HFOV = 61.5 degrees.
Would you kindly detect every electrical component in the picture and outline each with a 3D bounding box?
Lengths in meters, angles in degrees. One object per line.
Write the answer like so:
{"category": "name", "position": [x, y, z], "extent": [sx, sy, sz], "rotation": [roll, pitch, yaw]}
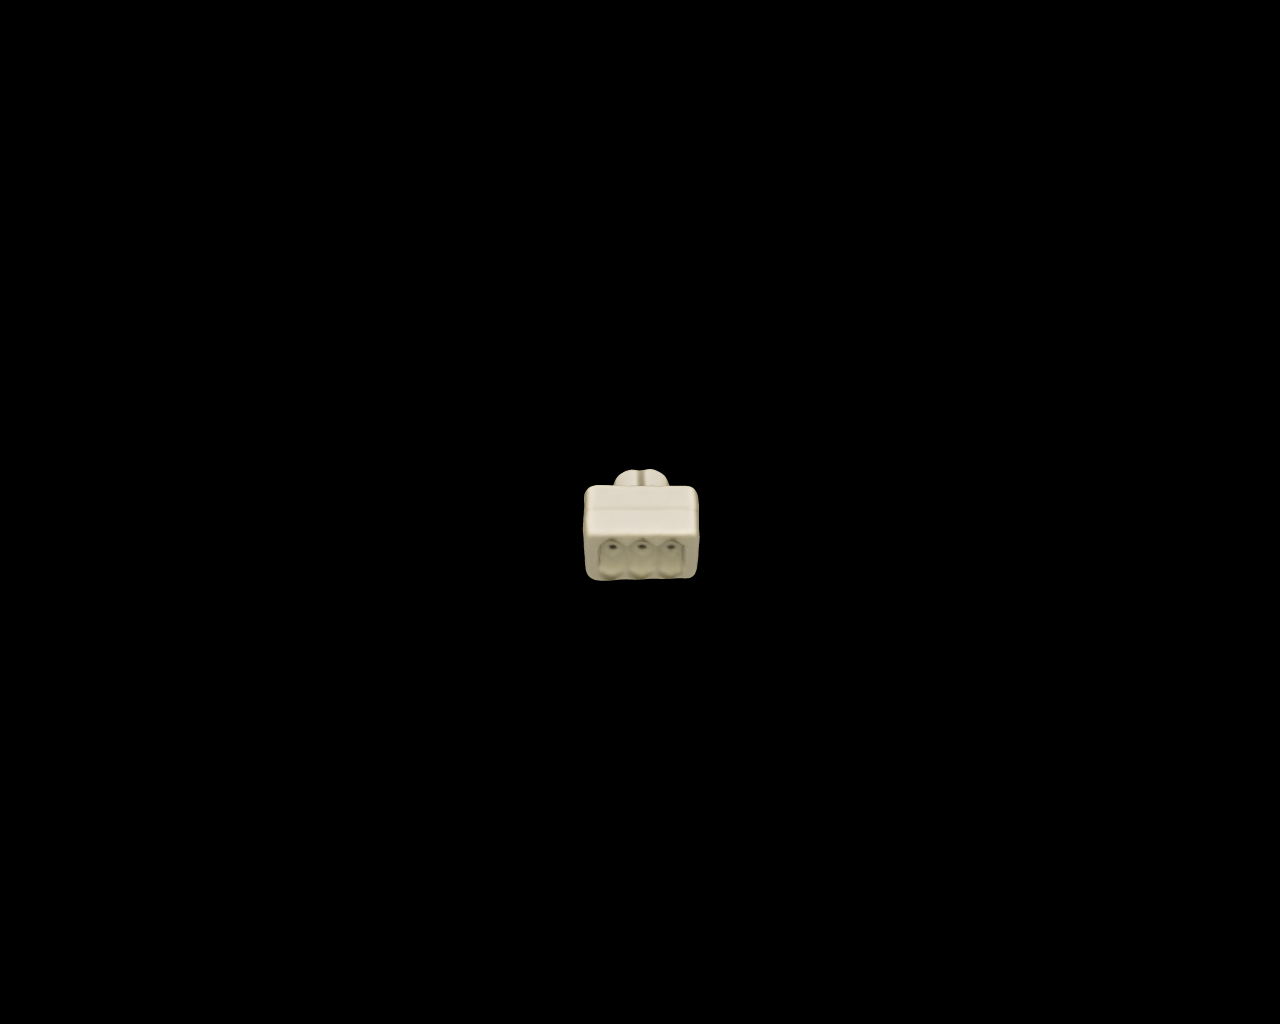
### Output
{"category": "electrical component", "position": [0.001, -0.003, 0.650], "extent": [0.066, 0.077, 0.047], "rotation": [0, -37, 0]}
